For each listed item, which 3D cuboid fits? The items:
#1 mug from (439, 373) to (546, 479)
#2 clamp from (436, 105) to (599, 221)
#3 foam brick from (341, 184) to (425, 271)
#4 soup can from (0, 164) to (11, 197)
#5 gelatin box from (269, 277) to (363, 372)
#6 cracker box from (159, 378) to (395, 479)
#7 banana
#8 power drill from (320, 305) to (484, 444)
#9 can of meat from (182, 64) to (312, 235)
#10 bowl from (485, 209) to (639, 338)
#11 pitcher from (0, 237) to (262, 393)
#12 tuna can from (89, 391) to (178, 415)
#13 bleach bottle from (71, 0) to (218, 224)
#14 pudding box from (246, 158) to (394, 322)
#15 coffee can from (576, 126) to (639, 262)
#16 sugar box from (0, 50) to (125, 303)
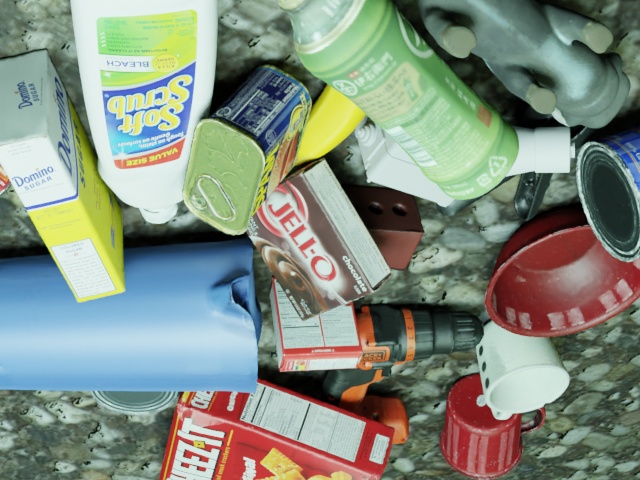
[{"bbox_3d":[0.189,0.198,1.163,0.117,0.093,0.081,-8,135,-3],"label":"mug"},{"bbox_3d":[0.170,-0.074,0.871,0.120,0.039,0.172,-11,143,-38],"label":"clamp"},{"bbox_3d":[0.040,-0.011,0.914,0.078,0.053,0.051,3,138,-18],"label":"foam brick"},{"bbox_3d":[-0.268,-0.075,0.757,0.068,0.068,0.102,-24,139,14],"label":"soup can"},{"bbox_3d":[-0.005,0.075,0.975,0.073,0.089,0.030,-1,141,-12],"label":"gelatin box"},{"bbox_3d":[-0.049,0.226,1.094,0.213,0.072,0.164,20,135,1],"label":"cracker box"},{"bbox_3d":[0.015,-0.126,0.791,0.069,0.037,0.198,15,135,4],"label":"banana"},{"bbox_3d":[0.065,0.138,1.090,0.184,0.057,0.188,-1,136,-6],"label":"power drill"},{"bbox_3d":[-0.052,-0.068,0.791,0.057,0.083,0.102,29,139,8],"label":"can of meat"},{"bbox_3d":[0.226,0.021,0.991,0.162,0.055,0.162,-6,140,-6],"label":"bowl"},{"bbox_3d":[-0.172,0.071,0.913,0.242,0.145,0.149,-1,119,-6],"label":"pitcher"},{"bbox_3d":[-0.179,0.132,1.035,0.086,0.033,0.086,-1,137,-1],"label":"tuna can"},{"bbox_3d":[-0.116,-0.103,0.765,0.102,0.068,0.251,-4,141,-6],"label":"bleach bottle"},{"bbox_3d":[-0.006,0.001,0.864,0.090,0.039,0.113,-26,100,46],"label":"pudding box"},{"bbox_3d":[0.296,-0.052,0.866,0.140,0.103,0.103,-19,141,-9],"label":"coffee can"},{"bbox_3d":[-0.190,-0.044,0.792,0.048,0.093,0.176,-12,140,-1],"label":"sugar box"}]
